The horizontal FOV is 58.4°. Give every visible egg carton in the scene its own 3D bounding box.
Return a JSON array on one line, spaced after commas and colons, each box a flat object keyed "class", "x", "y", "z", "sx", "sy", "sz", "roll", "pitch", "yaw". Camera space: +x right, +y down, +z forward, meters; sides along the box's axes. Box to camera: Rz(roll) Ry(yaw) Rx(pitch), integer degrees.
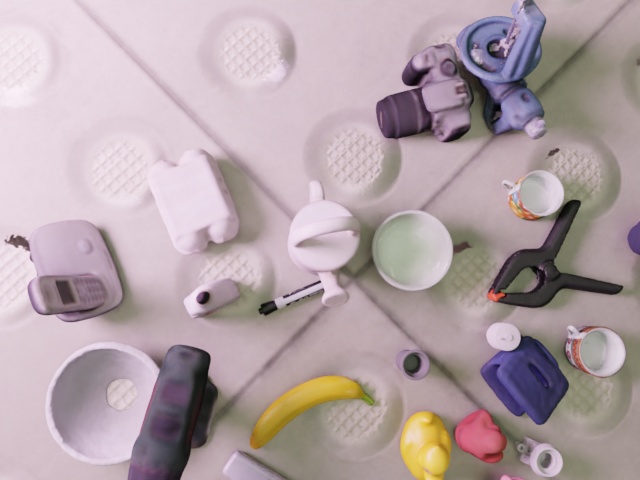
[{"class": "egg carton", "x": -0.188, "y": -0.058, "z": 0.860, "sx": 0.107, "sy": 0.069, "sz": 0.150, "roll": -24, "pitch": 86, "yaw": -6}]

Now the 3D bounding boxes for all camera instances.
[{"class": "camera", "x": 0.156, "y": -0.221, "z": 0.887, "sx": 0.137, "sy": 0.100, "sz": 0.143, "roll": -15, "pitch": 85, "yaw": -5}]

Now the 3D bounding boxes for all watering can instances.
[{"class": "watering can", "x": 0.010, "y": 0.002, "z": 0.805, "sx": 0.101, "sy": 0.194, "sz": 0.173, "roll": -31, "pitch": 87, "yaw": -6}]

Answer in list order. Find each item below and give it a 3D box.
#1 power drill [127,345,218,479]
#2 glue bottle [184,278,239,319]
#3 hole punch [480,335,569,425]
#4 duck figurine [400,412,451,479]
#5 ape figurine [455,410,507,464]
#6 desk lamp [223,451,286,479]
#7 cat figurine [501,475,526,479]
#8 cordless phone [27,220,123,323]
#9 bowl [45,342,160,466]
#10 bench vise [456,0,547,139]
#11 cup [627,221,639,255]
[{"class": "power drill", "x": -0.191, "y": 0.252, "z": 0.757, "sx": 0.075, "sy": 0.208, "sz": 0.230, "roll": 12, "pitch": 83, "yaw": -2}, {"class": "glue bottle", "x": -0.155, "y": 0.082, "z": 0.795, "sx": 0.078, "sy": 0.173, "sz": 0.037, "roll": -30, "pitch": 86, "yaw": -6}, {"class": "hole punch", "x": 0.313, "y": 0.205, "z": 0.858, "sx": 0.101, "sy": 0.091, "sz": 0.108, "roll": -39, "pitch": 88, "yaw": -7}, {"class": "duck figurine", "x": 0.162, "y": 0.309, "z": 0.838, "sx": 0.077, "sy": 0.086, "sz": 0.104, "roll": -2, "pitch": 84, "yaw": -4}, {"class": "ape figurine", "x": 0.245, "y": 0.292, "z": 0.843, "sx": 0.076, "sy": 0.092, "sz": 0.078, "roll": 5, "pitch": 84, "yaw": -3}, {"class": "desk lamp", "x": -0.061, "y": 0.397, "z": 0.748, "sx": 0.203, "sy": 0.213, "sz": 0.118, "roll": 31, "pitch": 83, "yaw": 0}, {"class": "cat figurine", "x": 0.284, "y": 0.394, "z": 0.822, "sx": 0.067, "sy": 0.117, "sz": 0.128, "roll": -5, "pitch": 84, "yaw": -4}, {"class": "cordless phone", "x": -0.350, "y": 0.040, "z": 0.779, "sx": 0.094, "sy": 0.185, "sz": 0.147, "roll": -25, "pitch": 86, "yaw": -6}, {"class": "bowl", "x": -0.294, "y": 0.228, "z": 0.819, "sx": 0.167, "sy": 0.074, "sz": 0.167, "roll": 0, "pitch": 84, "yaw": -4}, {"class": "bench vise", "x": 0.296, "y": -0.262, "z": 0.842, "sx": 0.121, "sy": 0.219, "sz": 0.207, "roll": -42, "pitch": 88, "yaw": -7}, {"class": "cup", "x": 0.541, "y": -0.010, "z": 0.896, "sx": 0.118, "sy": 0.095, "sz": 0.092, "roll": -17, "pitch": 85, "yaw": -6}]
